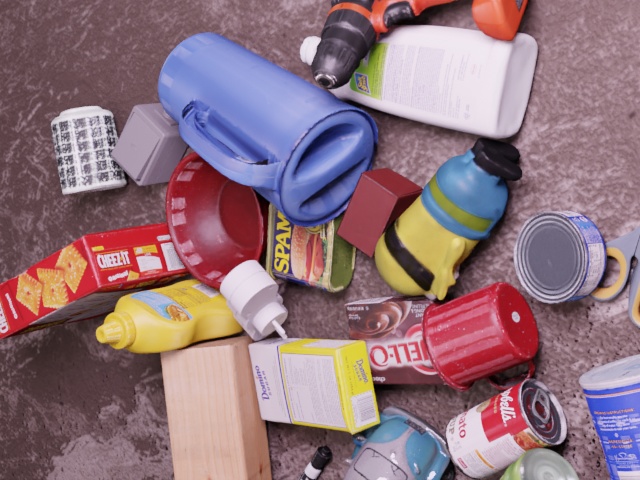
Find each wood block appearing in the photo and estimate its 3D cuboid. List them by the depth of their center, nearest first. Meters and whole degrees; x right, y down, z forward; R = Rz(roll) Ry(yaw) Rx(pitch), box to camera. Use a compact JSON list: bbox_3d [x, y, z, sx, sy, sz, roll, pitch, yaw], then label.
[{"bbox_3d":[-0.118,0.222,1.247,0.090,0.090,0.206,-6,90,16],"label":"wood block"}]

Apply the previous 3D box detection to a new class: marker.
[{"bbox_3d":[-0.018,0.286,1.252,0.020,0.020,0.121,42,121,23],"label":"marker"}]

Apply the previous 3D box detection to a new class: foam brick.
[{"bbox_3d":[0.062,-0.029,1.108,0.051,0.052,0.078,37,118,26],"label":"foam brick"}]

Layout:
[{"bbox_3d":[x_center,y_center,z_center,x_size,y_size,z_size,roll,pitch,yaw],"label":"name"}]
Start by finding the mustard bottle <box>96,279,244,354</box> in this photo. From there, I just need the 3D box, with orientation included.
[{"bbox_3d":[-0.178,0.090,1.224,0.096,0.191,0.058,28,113,32],"label":"mustard bottle"}]

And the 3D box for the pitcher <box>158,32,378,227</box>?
[{"bbox_3d":[-0.071,-0.125,1.122,0.145,0.149,0.243,-49,54,-6],"label":"pitcher"}]

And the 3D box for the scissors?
[{"bbox_3d":[0.286,-0.020,0.963,0.096,0.016,0.202,8,104,36],"label":"scissors"}]

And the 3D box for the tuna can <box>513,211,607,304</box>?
[{"bbox_3d":[0.223,0.015,0.993,0.086,0.033,0.086,6,98,52],"label":"tuna can"}]

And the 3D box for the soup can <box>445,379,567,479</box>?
[{"bbox_3d":[0.182,0.188,1.050,0.102,0.068,0.068,-36,77,36],"label":"soup can"}]

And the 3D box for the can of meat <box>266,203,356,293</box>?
[{"bbox_3d":[-0.008,0.002,1.165,0.084,0.057,0.102,13,107,32],"label":"can of meat"}]

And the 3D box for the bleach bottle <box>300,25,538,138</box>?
[{"bbox_3d":[0.085,-0.174,1.057,0.251,0.067,0.102,20,109,35],"label":"bleach bottle"}]

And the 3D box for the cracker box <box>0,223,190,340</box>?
[{"bbox_3d":[-0.283,0.049,1.315,0.214,0.163,0.072,-24,82,37],"label":"cracker box"}]

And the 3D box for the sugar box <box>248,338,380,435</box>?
[{"bbox_3d":[-0.010,0.157,1.177,0.177,0.048,0.093,-4,97,57],"label":"sugar box"}]

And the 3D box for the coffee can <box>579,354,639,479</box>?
[{"bbox_3d":[0.298,0.176,0.937,0.103,0.102,0.140,-18,88,38],"label":"coffee can"}]

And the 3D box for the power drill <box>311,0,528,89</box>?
[{"bbox_3d":[0.092,-0.215,0.989,0.188,0.184,0.057,1,142,31],"label":"power drill"}]

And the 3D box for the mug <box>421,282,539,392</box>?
[{"bbox_3d":[0.165,0.100,1.040,0.082,0.093,0.117,-26,110,33],"label":"mug"}]

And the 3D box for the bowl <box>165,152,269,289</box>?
[{"bbox_3d":[-0.106,-0.027,1.229,0.162,0.055,0.162,12,109,40],"label":"bowl"}]

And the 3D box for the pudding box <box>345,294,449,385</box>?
[{"bbox_3d":[0.087,0.105,1.124,0.114,0.039,0.090,-5,97,38],"label":"pudding box"}]
